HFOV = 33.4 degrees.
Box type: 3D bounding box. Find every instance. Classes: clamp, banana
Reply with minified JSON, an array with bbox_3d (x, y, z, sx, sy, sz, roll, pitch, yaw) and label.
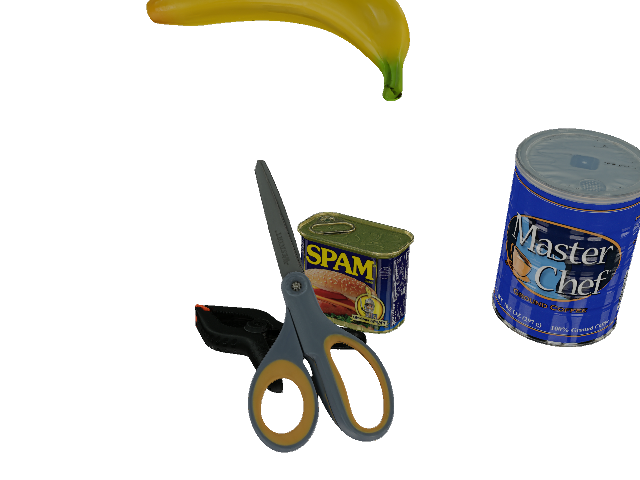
[{"bbox_3d":[-0.074,0.117,1.245,0.210,0.036,0.164,13,22,29],"label":"clamp"},{"bbox_3d":[-0.019,-0.141,0.645,0.198,0.069,0.037,22,-31,32],"label":"banana"}]

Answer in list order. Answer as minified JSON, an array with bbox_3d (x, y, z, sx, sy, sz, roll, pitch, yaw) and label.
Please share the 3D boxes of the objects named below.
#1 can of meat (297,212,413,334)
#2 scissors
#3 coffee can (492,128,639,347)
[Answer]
[{"bbox_3d":[0.030,0.030,0.957,0.102,0.084,0.057,15,28,27],"label":"can of meat"},{"bbox_3d":[-0.028,0.046,0.669,0.096,0.202,0.016,-29,-23,-10],"label":"scissors"},{"bbox_3d":[0.195,-0.003,0.837,0.103,0.140,0.103,2,34,-2],"label":"coffee can"}]
